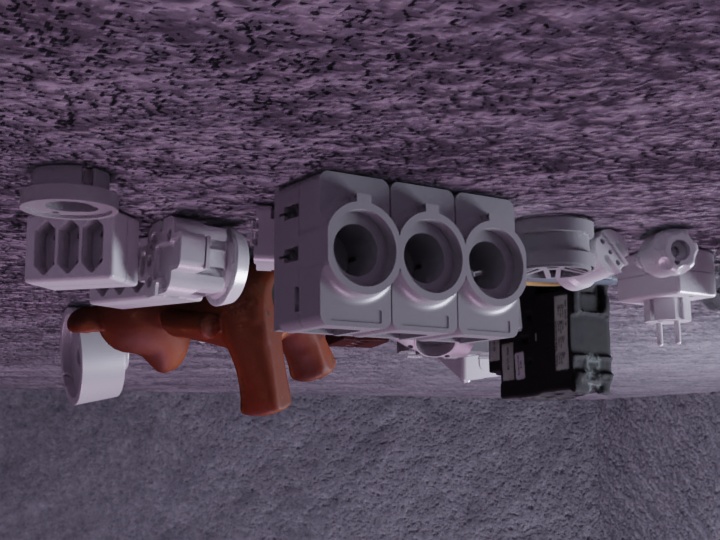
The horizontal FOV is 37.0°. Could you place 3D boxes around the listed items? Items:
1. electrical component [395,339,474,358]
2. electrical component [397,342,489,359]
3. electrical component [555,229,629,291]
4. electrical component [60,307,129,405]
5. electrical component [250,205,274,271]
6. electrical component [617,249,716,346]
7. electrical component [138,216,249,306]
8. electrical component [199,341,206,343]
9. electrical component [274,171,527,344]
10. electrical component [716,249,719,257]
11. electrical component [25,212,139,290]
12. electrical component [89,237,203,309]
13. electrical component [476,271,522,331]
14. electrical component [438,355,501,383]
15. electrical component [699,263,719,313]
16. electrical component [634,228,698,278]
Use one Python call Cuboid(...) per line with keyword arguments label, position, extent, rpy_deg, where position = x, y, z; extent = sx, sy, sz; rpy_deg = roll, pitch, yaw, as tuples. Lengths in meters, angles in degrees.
Cuboid(label="electrical component", position=(0.080, 0.044, 1.062), extent=(0.077, 0.044, 0.079), rpy_deg=(16, 127, -15))
Cuboid(label="electrical component", position=(0.100, 0.061, 1.139), extent=(0.121, 0.063, 0.079), rpy_deg=(2, 170, -12))
Cuboid(label="electrical component", position=(0.173, -0.008, 0.807), extent=(0.040, 0.040, 0.046), rpy_deg=(6, 163, -33))
Cuboid(label="electrical component", position=(-0.291, 0.093, 1.193), extent=(0.060, 0.108, 0.108), rpy_deg=(-3, 172, -27))
Cuboid(label="electrical component", position=(-0.040, -0.020, 0.718), extent=(0.064, 0.042, 0.081), rpy_deg=(1, 170, -2))
Cuboid(label="electrical component", position=(0.254, 0.024, 0.889), extent=(0.047, 0.076, 0.066), rpy_deg=(6, 169, -33))
Cuboid(label="electrical component", position=(-0.114, -0.005, 0.754), extent=(0.057, 0.058, 0.078), rpy_deg=(9, 167, -31))
Cuboid(label="electrical component", position=(-0.166, 0.041, 1.027), extent=(0.057, 0.058, 0.078), rpy_deg=(0, 171, 14))
Cuboid(label="electrical component", position=(0.027, -0.004, 0.668), extent=(0.150, 0.089, 0.062), rpy_deg=(6, 168, -34))
Cuboid(label="electrical component", position=(0.336, 0.000, 0.836), extent=(0.100, 0.048, 0.099), rpy_deg=(-1, 171, -1))
Cuboid(label="electrical component", position=(-0.184, -0.010, 0.749), extent=(0.066, 0.047, 0.077), rpy_deg=(-3, 170, 14))
Cuboid(label="electrical component", position=(-0.154, 0.005, 0.837), extent=(0.083, 0.047, 0.076), rpy_deg=(-6, 169, 31))
Cuboid(label="electrical component", position=(0.103, 0.029, 0.981), extent=(0.062, 0.061, 0.096), rpy_deg=(-8, 176, 39))
Cuboid(label="electrical component", position=(0.128, 0.082, 1.233), extent=(0.062, 0.061, 0.096), rpy_deg=(-6, -164, -16))
Cuboid(label="electrical component", position=(0.351, 0.015, 0.938), extent=(0.077, 0.044, 0.079), rpy_deg=(5, 169, -32))
Cuboid(label="electrical component", position=(0.225, -0.011, 0.808), extent=(0.035, 0.035, 0.061), rpy_deg=(2, 173, -13))
